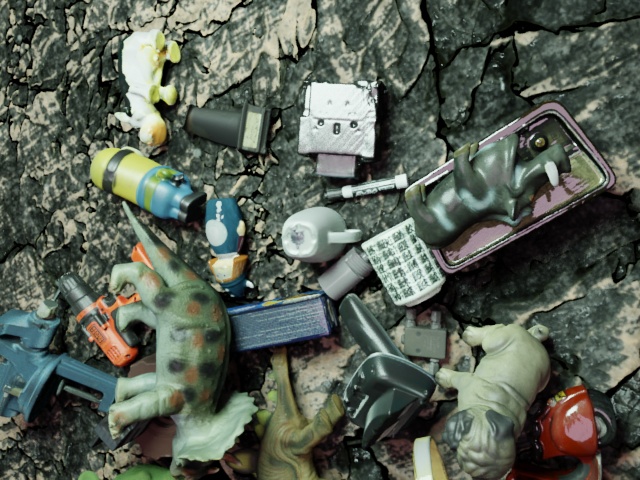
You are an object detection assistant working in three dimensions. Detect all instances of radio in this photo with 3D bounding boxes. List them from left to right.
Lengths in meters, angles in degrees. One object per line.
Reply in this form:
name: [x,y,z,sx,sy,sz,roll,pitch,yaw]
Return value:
radio: [0.231,-0.067,0.686,0.230,0.073,0.131,-32,85,16]

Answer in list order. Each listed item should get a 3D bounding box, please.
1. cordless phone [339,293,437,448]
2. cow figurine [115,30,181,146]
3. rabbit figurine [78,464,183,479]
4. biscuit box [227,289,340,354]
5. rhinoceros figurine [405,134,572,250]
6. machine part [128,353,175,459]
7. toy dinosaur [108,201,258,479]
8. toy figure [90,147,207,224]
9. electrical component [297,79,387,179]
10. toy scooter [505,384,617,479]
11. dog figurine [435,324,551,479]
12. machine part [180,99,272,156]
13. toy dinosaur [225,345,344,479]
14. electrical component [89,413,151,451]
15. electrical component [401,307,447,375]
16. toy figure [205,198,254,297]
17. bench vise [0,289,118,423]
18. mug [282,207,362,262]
cordless phone: [0.065,0.179,0.758,0.184,0.089,0.146,55,143,31]
cow figurine: [-0.275,-0.231,0.825,0.098,0.068,0.167,8,94,21]
rabbit figurine: [-0.312,0.419,0.835,0.159,0.170,0.121,22,100,13]
biscuit box: [-0.077,0.123,0.800,0.203,0.059,0.062,-13,92,17]
rhinoceros figurine: [0.191,-0.058,0.625,0.190,0.073,0.112,-31,83,18]
machine part: [-0.243,0.265,0.863,0.180,0.056,0.179,1,94,17]
toy dinosaur: [-0.187,0.141,0.743,0.192,0.131,0.404,0,82,-17]
toy figure: [-0.265,-0.086,0.823,0.180,0.089,0.082,29,95,15]
electrical component: [0.031,-0.153,0.748,0.115,0.058,0.134,5,95,18]
toy scooter: [0.307,0.276,0.693,0.135,0.075,0.183,-5,97,15]
dog figurine: [0.225,0.184,0.641,0.121,0.190,0.172,31,99,3]
machine part: [-0.140,-0.171,0.807,0.139,0.039,0.084,9,105,13]
toy dinosaur: [-0.028,0.391,0.790,0.199,0.105,0.471,-17,80,24]
electrical component: [-0.299,0.281,0.814,0.048,0.075,0.119,41,100,13]
electrical component: [0.146,0.142,0.756,0.063,0.021,0.094,2,96,17]
toy figure: [-0.142,0.014,0.814,0.064,0.058,0.154,0,98,54]
bench vise: [-0.428,0.214,0.886,0.240,0.129,0.223,26,92,-8]
mug: [-0.002,-0.002,0.743,0.110,0.107,0.080,7,98,18]
